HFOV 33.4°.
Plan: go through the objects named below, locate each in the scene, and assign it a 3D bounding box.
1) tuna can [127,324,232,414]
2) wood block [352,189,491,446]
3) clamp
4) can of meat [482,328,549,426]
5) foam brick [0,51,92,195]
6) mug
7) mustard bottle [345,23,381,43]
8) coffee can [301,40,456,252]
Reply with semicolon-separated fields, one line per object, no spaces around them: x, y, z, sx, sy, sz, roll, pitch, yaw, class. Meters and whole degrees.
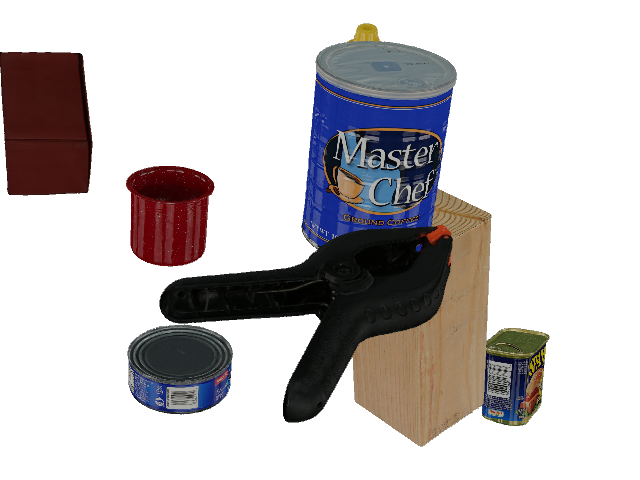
-0.116;0.106;0.880;0.086;0.034;0.086;4;27;-2;tuna can
0.087;0.065;0.946;0.090;0.206;0.091;-27;39;-32;wood block
0.013;0.037;0.572;0.171;0.039;0.120;-19;44;-25;clamp
0.217;0.152;1.195;0.058;0.084;0.102;7;12;25;can of meat
-0.174;-0.074;0.672;0.051;0.078;0.053;-3;-37;-17;foam brick
-0.167;-0.030;1.158;0.093;0.081;0.117;-6;30;-22;mug
0.039;-0.118;1.022;0.058;0.192;0.096;21;42;22;mustard bottle
0.042;-0.067;0.805;0.103;0.140;0.103;4;29;-3;coffee can
